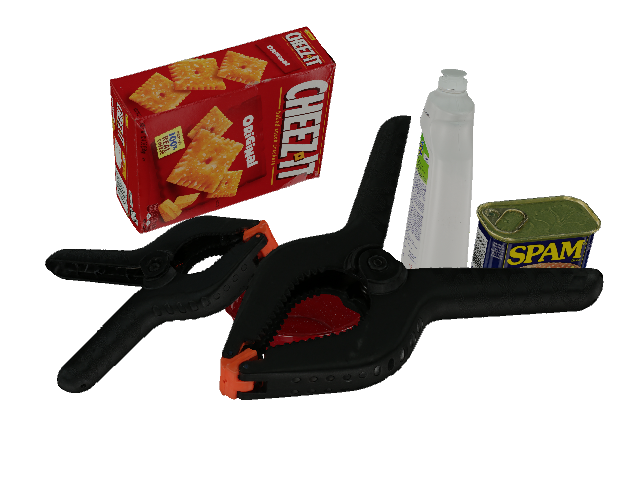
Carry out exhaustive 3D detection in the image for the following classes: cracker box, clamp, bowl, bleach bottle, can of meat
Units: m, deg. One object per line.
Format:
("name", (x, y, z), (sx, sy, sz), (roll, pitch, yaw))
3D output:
("cracker box", (-0.097, -0.108, 1.070), (0.213, 0.072, 0.164), (-19, -35, -22))
("clamp", (0.026, 0.014, 0.578), (0.209, 0.165, 0.036), (-26, -33, -24))
("bowl", (-0.026, 0.081, 1.139), (0.162, 0.055, 0.162), (2, 28, -1))
("clamp", (-0.111, 0.037, 0.726), (0.171, 0.120, 0.039), (-17, -35, 11))
("bleach bottle", (0.137, -0.064, 1.193), (0.068, 0.251, 0.102), (-1, 24, -12))
("can of meat", (0.180, 0.014, 0.918), (0.102, 0.084, 0.057), (-5, 35, -14))
